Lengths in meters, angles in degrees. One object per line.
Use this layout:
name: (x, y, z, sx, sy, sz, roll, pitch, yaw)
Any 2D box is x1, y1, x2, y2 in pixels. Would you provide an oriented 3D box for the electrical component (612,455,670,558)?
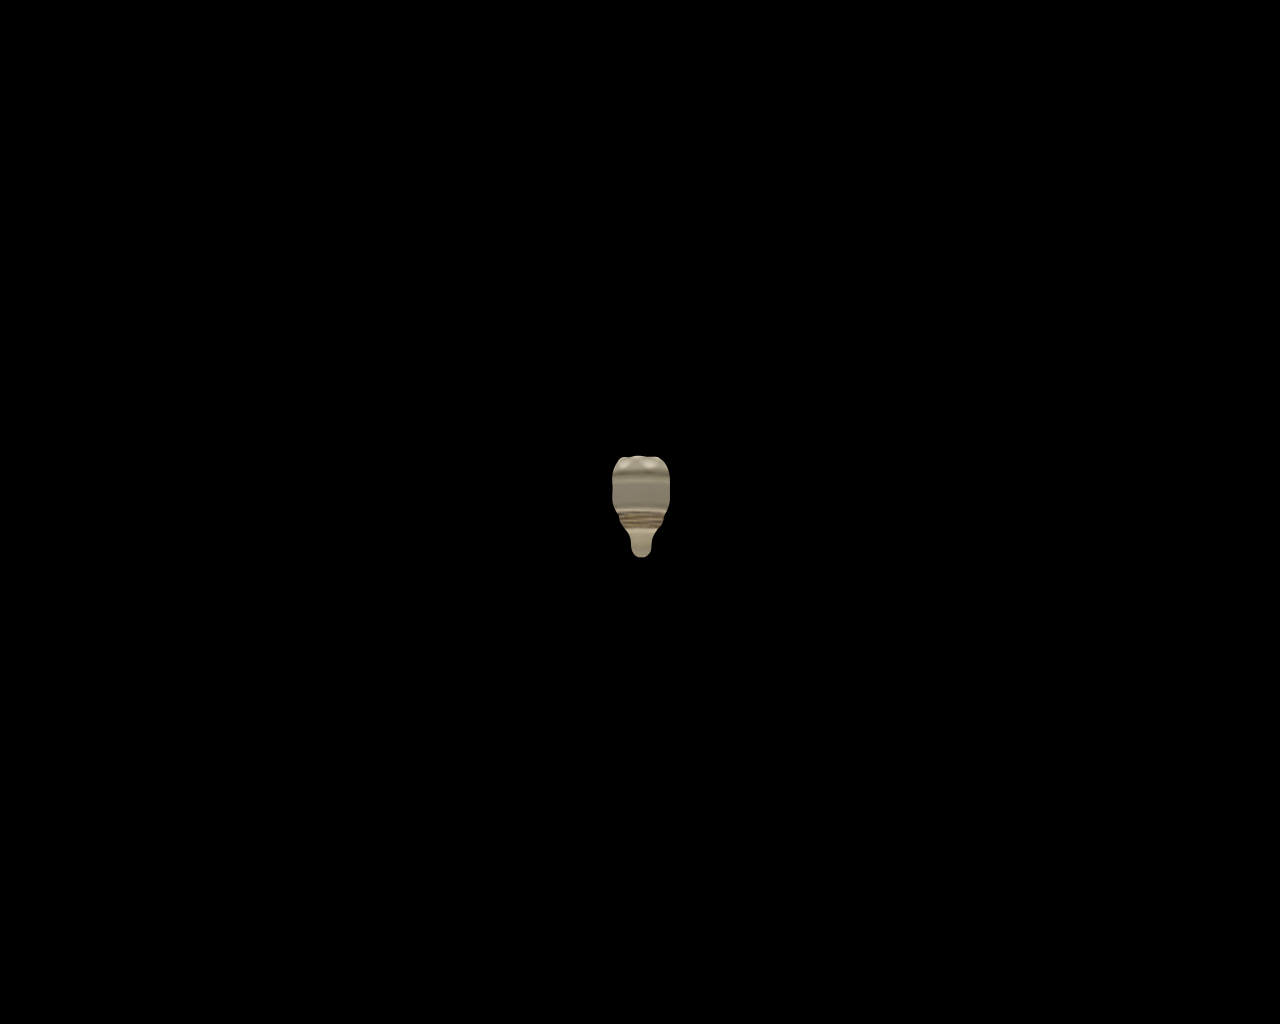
electrical component: (0.001, -0.003, 0.650, 0.035, 0.061, 0.035, 0, -4, 0)
